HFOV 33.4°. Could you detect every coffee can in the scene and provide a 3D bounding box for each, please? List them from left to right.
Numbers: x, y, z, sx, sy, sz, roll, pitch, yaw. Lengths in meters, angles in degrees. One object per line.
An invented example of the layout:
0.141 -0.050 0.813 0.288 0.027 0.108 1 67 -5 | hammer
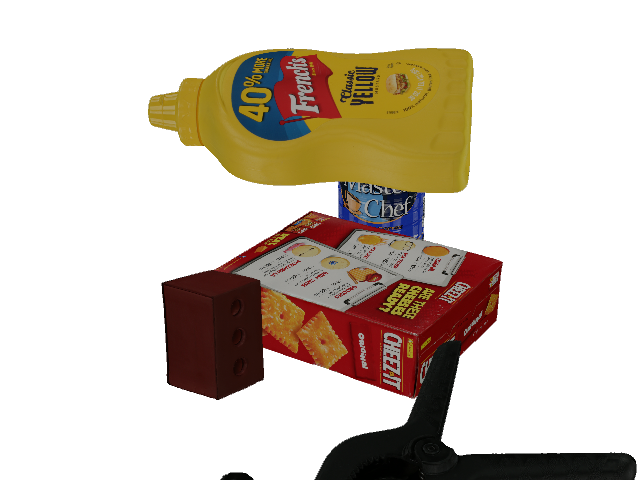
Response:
0.070 -0.067 1.222 0.103 0.140 0.103 -1 29 0 | coffee can

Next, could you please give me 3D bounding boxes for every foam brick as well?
-0.077 0.066 0.766 0.051 0.078 0.052 9 17 38 | foam brick

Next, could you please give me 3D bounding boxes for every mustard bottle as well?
-0.007 -0.074 0.631 0.192 0.096 0.058 2 -39 8 | mustard bottle

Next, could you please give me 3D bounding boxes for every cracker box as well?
0.033 0.052 0.969 0.214 0.072 0.163 16 30 30 | cracker box

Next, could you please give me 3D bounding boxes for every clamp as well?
0.065 0.135 0.663 0.209 0.036 0.165 -18 35 -26 | clamp

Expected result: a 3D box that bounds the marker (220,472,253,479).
-0.049 0.130 0.416 0.020 0.020 0.121 0 24 17 | marker
